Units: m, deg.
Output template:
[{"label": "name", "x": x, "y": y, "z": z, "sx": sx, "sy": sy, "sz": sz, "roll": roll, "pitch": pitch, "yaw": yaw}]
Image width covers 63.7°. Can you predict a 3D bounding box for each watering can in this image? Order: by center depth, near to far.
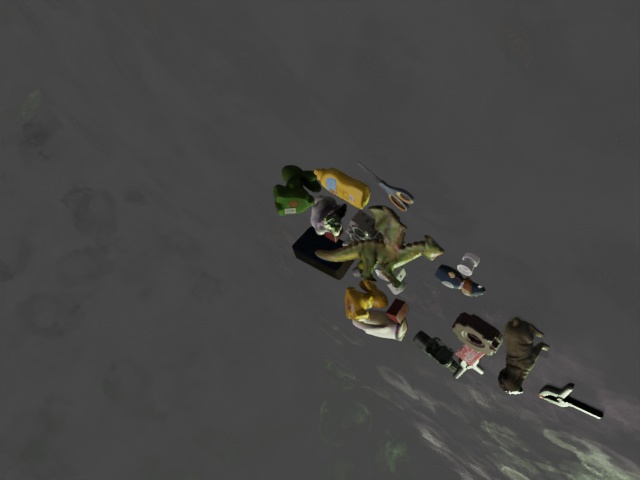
[{"label": "watering can", "x": 0.263, "y": 0.347, "z": 2.187, "sx": 0.225, "sy": 0.104, "sz": 0.348, "roll": 10, "pitch": -177, "yaw": 16}]

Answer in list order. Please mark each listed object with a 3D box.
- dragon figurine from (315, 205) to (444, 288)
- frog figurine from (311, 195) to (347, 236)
[{"label": "dragon figurine", "x": 0.180, "y": 0.005, "z": 1.614, "sx": 0.412, "sy": 0.123, "sz": 0.240, "roll": 17, "pitch": 107, "yaw": 20}, {"label": "frog figurine", "x": 0.005, "y": -0.090, "z": 1.783, "sx": 0.161, "sy": 0.123, "sz": 0.135, "roll": 25, "pitch": 122, "yaw": 52}]
